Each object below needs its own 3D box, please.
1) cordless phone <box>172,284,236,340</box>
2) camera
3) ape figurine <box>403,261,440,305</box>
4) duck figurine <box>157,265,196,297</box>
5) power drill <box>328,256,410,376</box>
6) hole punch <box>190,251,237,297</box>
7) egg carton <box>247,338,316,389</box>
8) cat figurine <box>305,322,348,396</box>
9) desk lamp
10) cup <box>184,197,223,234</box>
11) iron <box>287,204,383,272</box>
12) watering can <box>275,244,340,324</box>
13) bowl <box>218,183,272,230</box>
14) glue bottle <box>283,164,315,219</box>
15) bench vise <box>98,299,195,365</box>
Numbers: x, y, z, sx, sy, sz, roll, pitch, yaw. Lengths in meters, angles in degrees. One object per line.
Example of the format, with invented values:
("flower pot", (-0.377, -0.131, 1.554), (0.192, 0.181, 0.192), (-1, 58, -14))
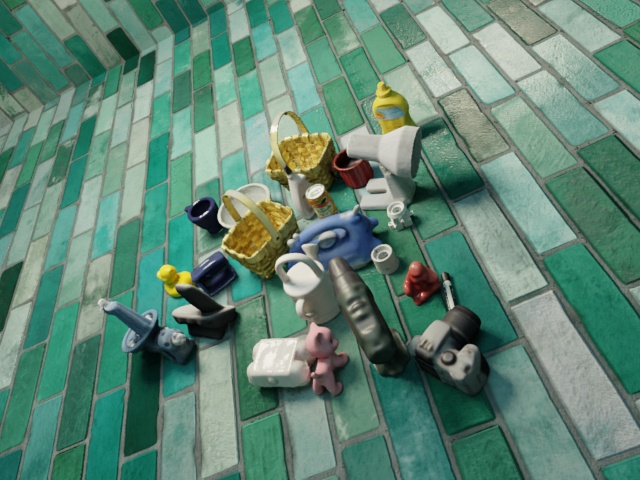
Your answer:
("cordless phone", (-0.304, 0.152, 1.375), (0.147, 0.186, 0.094), (-3, 50, 29))
("camera", (0.251, 0.191, 1.065), (0.142, 0.101, 0.137), (23, 65, 43))
("ape figurine", (0.209, 0.081, 1.201), (0.077, 0.092, 0.076), (-7, 48, 26))
("duck figurine", (-0.394, 0.103, 1.551), (0.104, 0.086, 0.077), (0, 51, 31))
("power drill", (0.095, 0.162, 1.106), (0.075, 0.209, 0.229), (-31, 42, 3))
("hole punch", (-0.291, 0.079, 1.506), (0.109, 0.091, 0.100), (-40, 42, -8))
("egg carton", (-0.083, 0.265, 1.222), (0.150, 0.070, 0.107), (-8, 47, 25))
("cat figurine", (0.003, 0.234, 1.162), (0.067, 0.118, 0.128), (-9, 47, 24))
("desk lamp", (0.164, -0.175, 1.378), (0.202, 0.214, 0.118), (-1, 51, 30))
("cup", (-0.333, -0.064, 1.664), (0.117, 0.095, 0.092), (5, 54, 34))
("iron", (0.012, 0.005, 1.354), (0.258, 0.142, 0.118), (-22, 43, 12))
("watering can", (-0.030, 0.087, 1.263), (0.101, 0.195, 0.172), (-25, 42, 8))
("bowl", (-0.198, -0.076, 1.609), (0.167, 0.075, 0.167), (-17, 44, 17))
("glue bottle", (-0.053, -0.136, 1.503), (0.037, 0.174, 0.078), (17, 62, 41))
("bench vise", (-0.410, 0.203, 1.366), (0.207, 0.220, 0.121), (-13, 46, 21))
